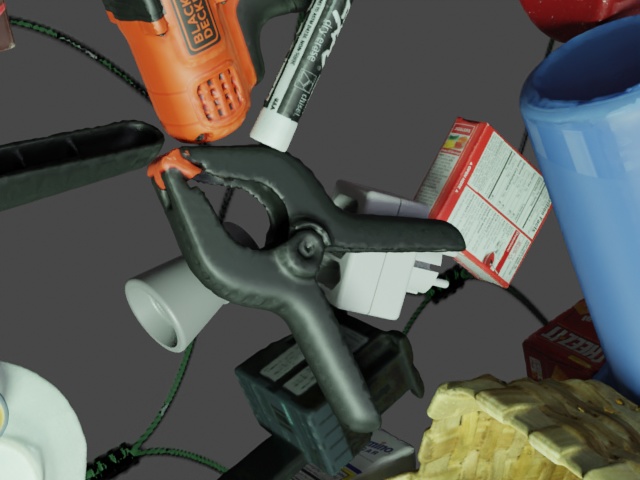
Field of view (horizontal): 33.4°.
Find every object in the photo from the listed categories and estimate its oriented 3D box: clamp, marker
[{"bbox_3d":[-0.163,-0.030,0.409,0.209,0.036,0.164,-41,145,-18],"label":"clamp"},{"bbox_3d":[0.001,-0.099,0.493,0.020,0.020,0.121,21,96,-40],"label":"marker"},{"bbox_3d":[-0.003,0.001,0.530,0.171,0.039,0.120,44,62,-18],"label":"clamp"}]

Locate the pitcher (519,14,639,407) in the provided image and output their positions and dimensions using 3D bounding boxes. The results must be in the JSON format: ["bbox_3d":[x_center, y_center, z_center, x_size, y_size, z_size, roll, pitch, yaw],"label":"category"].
[{"bbox_3d":[0.212,-0.003,0.601,0.149,0.145,0.242,-37,118,-16],"label":"pitcher"}]

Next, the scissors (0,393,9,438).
[{"bbox_3d":[-0.227,0.057,0.435,0.201,0.016,0.096,6,88,-30],"label":"scissors"}]

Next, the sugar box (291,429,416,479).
[{"bbox_3d":[-0.020,0.185,0.622,0.175,0.048,0.093,-20,116,-36],"label":"sugar box"}]

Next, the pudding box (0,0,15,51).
[{"bbox_3d":[-0.182,-0.104,0.405,0.113,0.039,0.090,-24,118,-30],"label":"pudding box"}]

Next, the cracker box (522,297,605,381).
[{"bbox_3d":[0.258,0.100,0.793,0.213,0.072,0.164,-30,121,-26],"label":"cracker box"}]

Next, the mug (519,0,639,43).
[{"bbox_3d":[0.169,-0.155,0.633,0.081,0.093,0.117,-25,126,-24],"label":"mug"}]

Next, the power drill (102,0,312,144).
[{"bbox_3d":[-0.025,-0.161,0.499,0.187,0.057,0.184,-32,126,-23],"label":"power drill"}]

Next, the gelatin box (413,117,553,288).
[{"bbox_3d":[0.101,-0.022,0.659,0.089,0.030,0.073,35,81,-40],"label":"gelatin box"}]
